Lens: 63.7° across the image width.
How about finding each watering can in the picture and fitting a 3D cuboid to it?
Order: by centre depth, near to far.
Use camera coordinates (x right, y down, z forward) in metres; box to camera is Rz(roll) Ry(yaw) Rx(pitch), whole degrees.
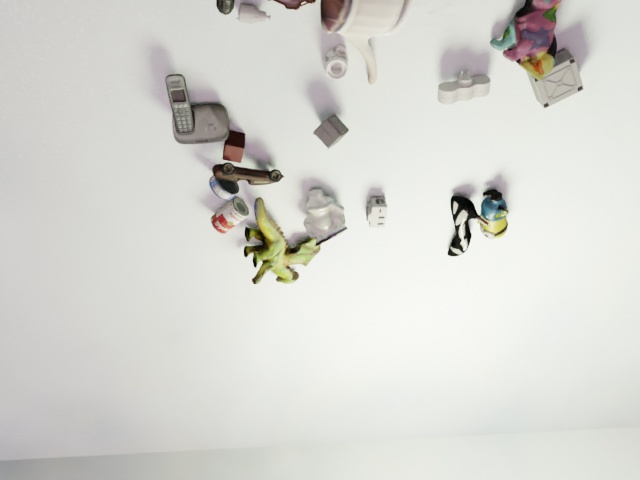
[{"bbox_3d":[0.101,-0.498,1.162,0.225,0.106,0.339,-8,141,-27],"label":"watering can"}]

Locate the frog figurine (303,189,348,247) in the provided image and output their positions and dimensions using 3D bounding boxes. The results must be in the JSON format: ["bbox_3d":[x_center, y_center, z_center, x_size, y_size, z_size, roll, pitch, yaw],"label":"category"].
[{"bbox_3d":[0.005,-0.079,1.573,0.136,0.124,0.159,-25,93,29],"label":"frog figurine"}]

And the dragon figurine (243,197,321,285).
[{"bbox_3d":[-0.113,0.016,1.654,0.243,0.125,0.400,-7,137,-22],"label":"dragon figurine"}]
